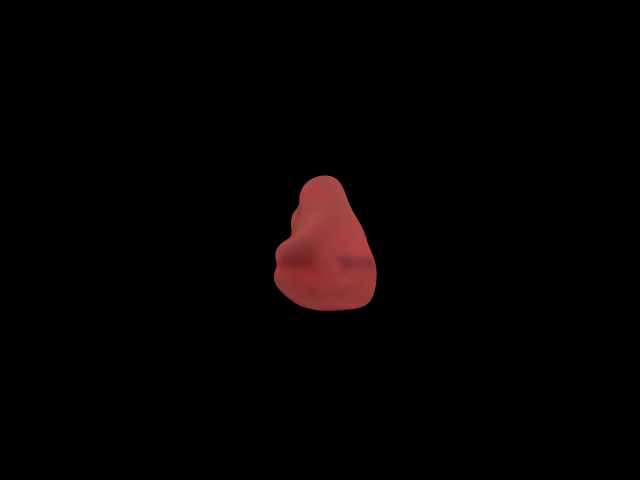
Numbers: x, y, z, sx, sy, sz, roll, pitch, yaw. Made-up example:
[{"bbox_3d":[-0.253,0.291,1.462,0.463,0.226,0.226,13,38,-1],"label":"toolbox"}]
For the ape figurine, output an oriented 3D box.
[{"bbox_3d":[0.004,0.001,0.400,0.078,0.092,0.076,0,0,-31],"label":"ape figurine"}]
